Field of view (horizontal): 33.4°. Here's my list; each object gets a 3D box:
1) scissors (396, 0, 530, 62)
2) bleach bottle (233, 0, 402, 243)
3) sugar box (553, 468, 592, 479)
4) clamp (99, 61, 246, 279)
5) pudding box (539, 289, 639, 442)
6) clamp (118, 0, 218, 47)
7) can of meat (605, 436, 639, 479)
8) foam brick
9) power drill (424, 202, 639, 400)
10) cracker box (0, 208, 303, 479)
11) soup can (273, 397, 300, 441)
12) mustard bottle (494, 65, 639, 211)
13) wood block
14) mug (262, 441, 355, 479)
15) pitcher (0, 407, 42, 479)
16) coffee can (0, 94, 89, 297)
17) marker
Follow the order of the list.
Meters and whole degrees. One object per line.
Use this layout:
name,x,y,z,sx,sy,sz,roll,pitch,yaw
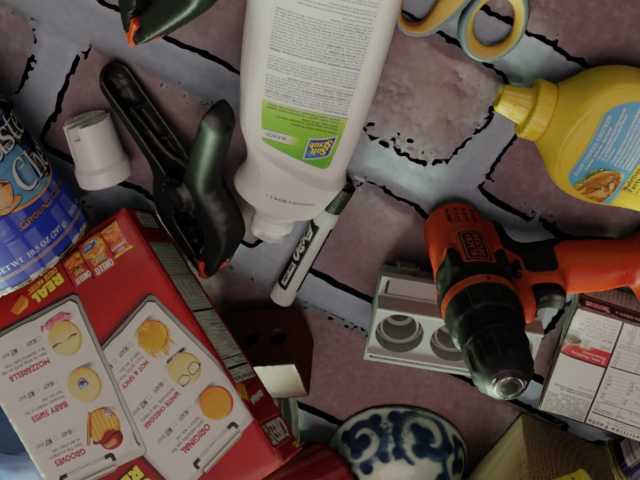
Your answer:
scissors,0.133,-0.188,0.663,0.096,0.016,0.202,40,118,-22
bleach bottle,-0.015,-0.105,0.703,0.102,0.068,0.251,15,126,-3
sugar box,0.145,0.245,0.825,0.176,0.048,0.093,-27,116,20
clamp,-0.085,-0.041,0.739,0.120,0.039,0.171,23,143,46
pudding box,0.226,0.095,0.820,0.090,0.039,0.113,17,127,10
clamp,-0.076,-0.198,0.626,0.165,0.036,0.210,38,133,24
can of meat,0.300,0.179,0.869,0.102,0.057,0.084,35,117,-18
foam brick,-0.048,0.090,0.832,0.078,0.053,0.051,-6,141,10
power drill,0.172,0.038,0.722,0.187,0.184,0.057,2,126,-8
cracker box,-0.139,0.108,0.780,0.164,0.072,0.214,-35,82,12
soup can,-0.073,0.148,0.872,0.102,0.068,0.068,-8,123,9
mustard bottle,0.207,-0.065,0.713,0.191,0.058,0.096,18,129,-7
wood block,0.157,0.259,0.915,0.090,0.090,0.206,24,123,-11
mug,-0.023,0.226,0.889,0.081,0.093,0.117,-20,144,-32
pitcher,-0.199,0.245,0.914,0.149,0.145,0.243,-20,122,-18
coffee can,-0.241,-0.044,0.738,0.103,0.102,0.140,-22,119,18
marker,-0.005,0.001,0.798,0.020,0.020,0.121,23,122,-11
